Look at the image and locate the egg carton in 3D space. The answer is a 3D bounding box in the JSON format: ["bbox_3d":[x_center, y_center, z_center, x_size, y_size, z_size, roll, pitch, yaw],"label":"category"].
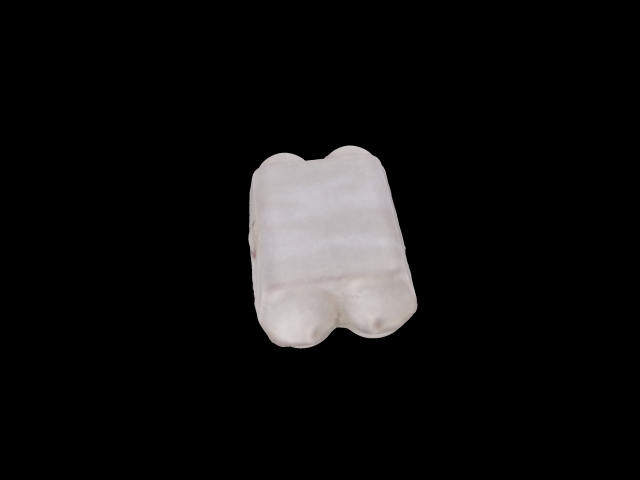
[{"bbox_3d":[0.004,0.001,0.400,0.107,0.069,0.150,-7,58,-4],"label":"egg carton"}]
